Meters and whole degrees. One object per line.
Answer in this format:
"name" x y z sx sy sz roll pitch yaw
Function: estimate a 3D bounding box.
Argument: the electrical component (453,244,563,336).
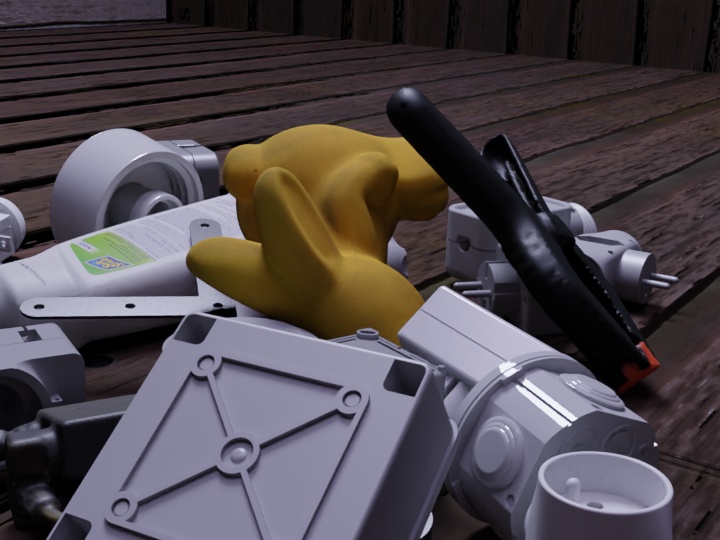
"electrical component" 0.103 0.012 0.727 0.077 0.047 0.065 -2 17 -13

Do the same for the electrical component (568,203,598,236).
"electrical component" 0.163 -0.034 0.896 0.081 0.043 0.043 -10 20 -35

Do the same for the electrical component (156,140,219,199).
"electrical component" -0.177 -0.090 1.023 0.059 0.053 0.095 -6 19 -26

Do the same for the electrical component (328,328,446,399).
"electrical component" -0.006 0.069 0.497 0.096 0.061 0.062 -10 21 -34

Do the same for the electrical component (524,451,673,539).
"electrical component" 0.079 0.100 0.378 0.044 0.077 0.079 2 17 0

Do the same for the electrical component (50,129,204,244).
"electrical component" -0.163 -0.043 0.783 0.060 0.108 0.108 23 26 35

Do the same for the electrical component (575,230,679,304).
"electrical component" 0.188 0.003 0.776 0.079 0.043 0.077 13 20 32

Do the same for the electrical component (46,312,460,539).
"electrical component" -0.035 0.079 0.384 0.109 0.056 0.108 11 55 26

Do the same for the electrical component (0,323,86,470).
"electrical component" -0.181 0.062 0.518 0.089 0.050 0.056 -7 19 -28

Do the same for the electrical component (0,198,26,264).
"electrical component" -0.286 -0.027 0.812 0.066 0.048 0.055 8 25 17

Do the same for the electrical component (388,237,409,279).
"electrical component" 0.000 0.000 0.762 0.062 0.043 0.043 -12 22 -34

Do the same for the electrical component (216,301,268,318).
"electrical component" -0.080 0.037 0.634 0.044 0.044 0.065 3 21 1

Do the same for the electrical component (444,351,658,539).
"electrical component" 0.079 0.079 0.448 0.080 0.080 0.051 -7 24 -27

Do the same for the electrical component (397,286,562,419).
"electrical component" 0.053 0.064 0.540 0.083 0.047 0.075 31 68 34

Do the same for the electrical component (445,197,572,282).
"electrical component" 0.112 -0.020 0.814 0.095 0.059 0.054 -11 21 -38

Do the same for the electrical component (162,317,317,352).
"electrical component" -0.060 0.058 0.547 0.080 0.051 0.080 2 17 -1
